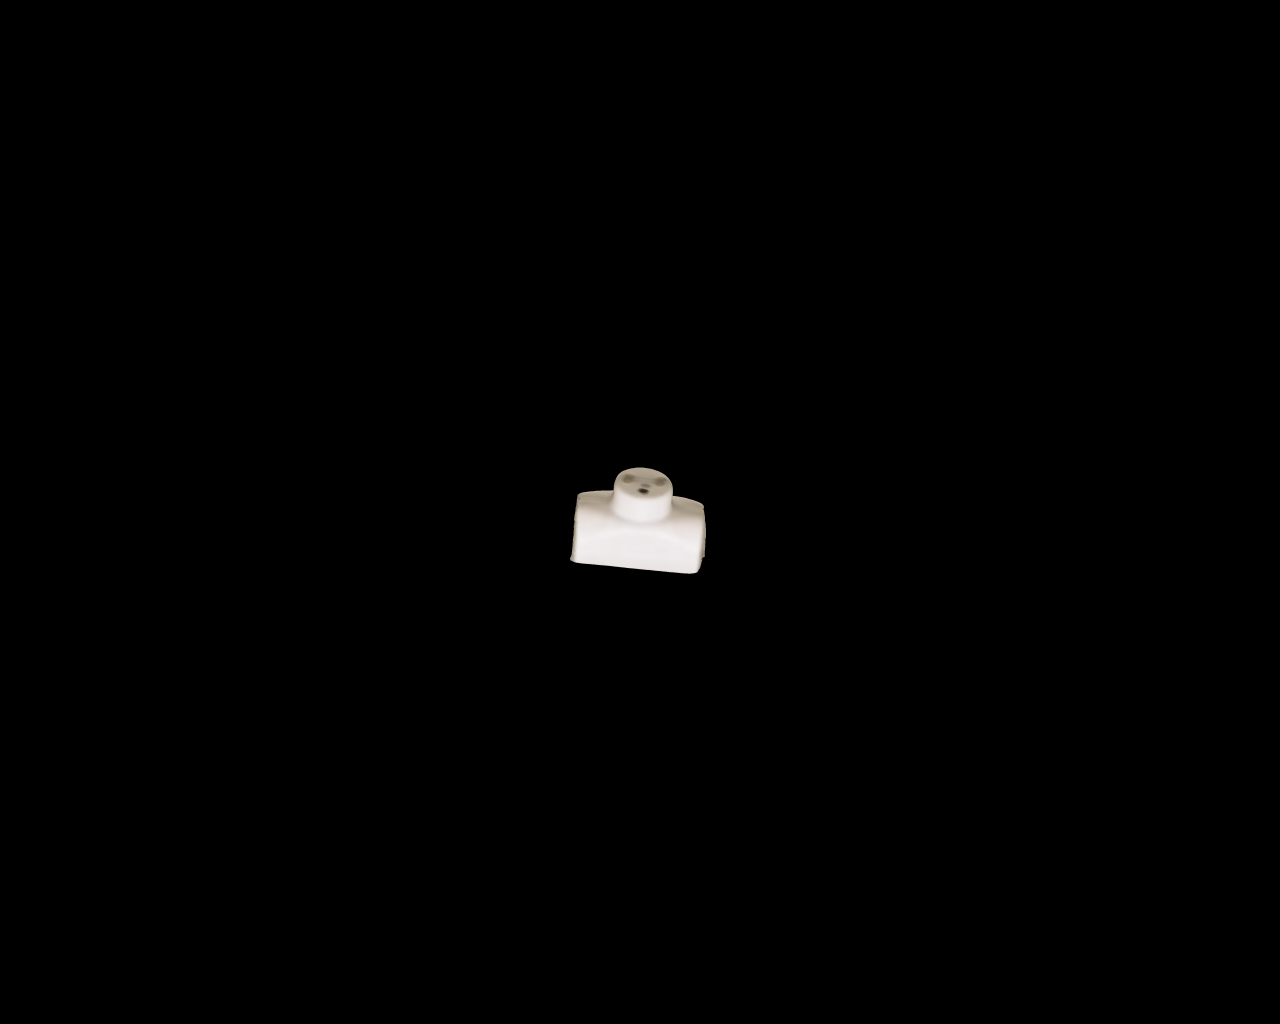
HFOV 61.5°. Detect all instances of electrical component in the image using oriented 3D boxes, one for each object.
[{"bbox_3d":[0.001,-0.003,0.650,0.077,0.079,0.044,5,31,-3],"label":"electrical component"}]
